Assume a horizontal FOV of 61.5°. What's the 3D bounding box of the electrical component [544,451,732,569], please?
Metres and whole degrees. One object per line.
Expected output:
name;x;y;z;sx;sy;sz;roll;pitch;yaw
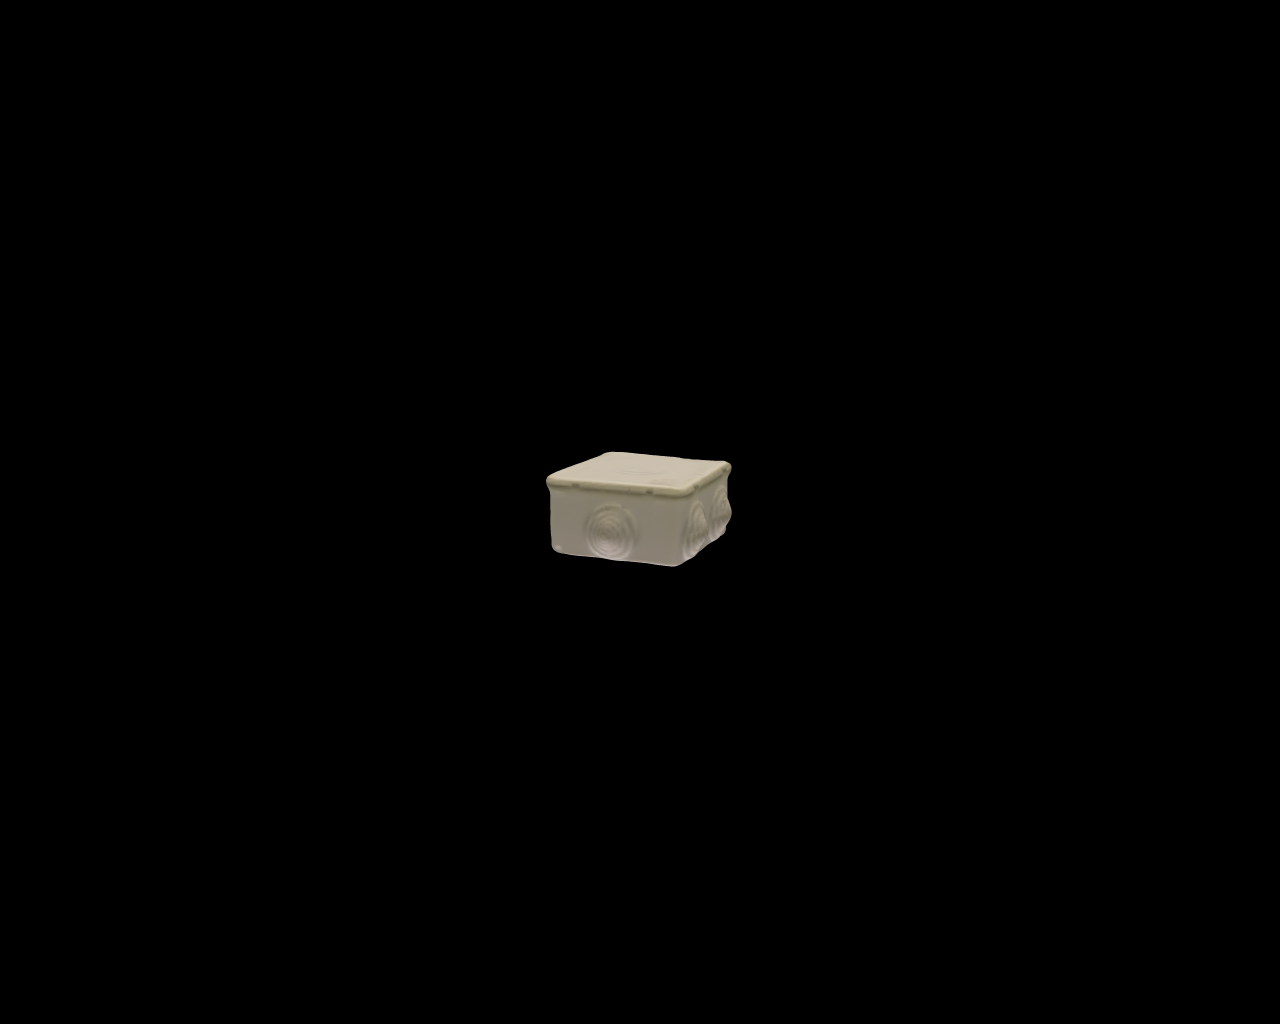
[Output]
electrical component;0.001;-0.003;0.650;0.100;0.048;0.100;6;15;23
